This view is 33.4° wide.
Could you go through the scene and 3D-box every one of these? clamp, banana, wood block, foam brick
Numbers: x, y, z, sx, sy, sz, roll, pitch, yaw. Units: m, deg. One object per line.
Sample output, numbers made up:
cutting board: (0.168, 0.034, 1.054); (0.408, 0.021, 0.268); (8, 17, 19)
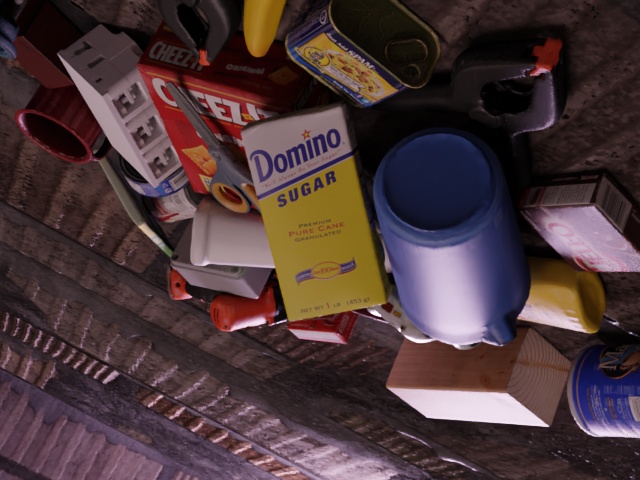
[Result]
clamp: (-0.099, -0.217, 0.884); (0.120, 0.039, 0.171); (18, 149, 32)
banana: (-0.032, -0.200, 0.832); (0.037, 0.069, 0.198); (-1, 175, -18)
wood block: (0.194, 0.168, 1.330); (0.090, 0.090, 0.207); (39, 153, -29)
clamp: (0.147, -0.107, 0.875); (0.164, 0.036, 0.210); (31, 160, -14)
foam brick: (-0.280, -0.201, 1.096); (0.053, 0.051, 0.078); (2, 147, 42)

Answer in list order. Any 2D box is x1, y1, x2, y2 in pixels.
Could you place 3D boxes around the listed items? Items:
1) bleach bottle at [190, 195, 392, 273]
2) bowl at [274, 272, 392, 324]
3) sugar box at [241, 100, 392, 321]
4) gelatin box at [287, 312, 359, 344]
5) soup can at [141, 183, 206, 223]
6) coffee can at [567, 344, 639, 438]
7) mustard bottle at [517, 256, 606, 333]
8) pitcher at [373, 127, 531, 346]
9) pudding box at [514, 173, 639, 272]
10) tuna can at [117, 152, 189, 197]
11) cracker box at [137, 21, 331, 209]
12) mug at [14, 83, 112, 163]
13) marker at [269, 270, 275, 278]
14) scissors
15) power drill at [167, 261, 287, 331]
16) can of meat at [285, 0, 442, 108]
bleach bottle: (-0.008, 0.001, 1.151); (0.251, 0.068, 0.102); (7, -164, 1)
bowl: (0.030, 0.045, 1.242); (0.162, 0.055, 0.162); (21, -177, -1)
sugar box: (-0.002, -0.025, 0.924); (0.093, 0.048, 0.176); (-12, 104, 12)
gelatin box: (0.010, 0.093, 1.382); (0.089, 0.073, 0.030); (1, 146, 45)
soup can: (-0.155, -0.058, 1.243); (0.068, 0.068, 0.102); (39, 153, -27)
coffee can: (0.352, 0.161, 1.139); (0.102, 0.102, 0.141); (39, 153, -27)
mustard bottle: (0.195, 0.048, 1.120); (0.192, 0.058, 0.096); (9, 156, 35)
pitcher: (0.113, -0.009, 0.968); (0.149, 0.145, 0.242); (11, 160, 17)
pudding box: (0.245, -0.013, 0.966); (0.113, 0.039, 0.090); (42, 153, -31)
tuna can: (-0.178, -0.090, 1.179); (0.086, 0.086, 0.033); (17, 156, 21)
cracker box: (-0.069, -0.109, 1.047); (0.164, 0.072, 0.213); (17, 154, 19)
mug: (-0.267, -0.137, 1.176); (0.093, 0.081, 0.117); (6, 149, 39)
marker: (-0.084, 0.062, 1.481); (0.020, 0.020, 0.121); (33, 155, -15)
scissors: (-0.105, -0.079, 1.034); (0.096, 0.016, 0.201); (-3, 141, 47)
power drill: (-0.094, 0.058, 1.367); (0.184, 0.057, 0.188); (-11, -163, -38)
can of meat: (0.033, -0.157, 0.864); (0.102, 0.057, 0.084); (35, 157, -20)
